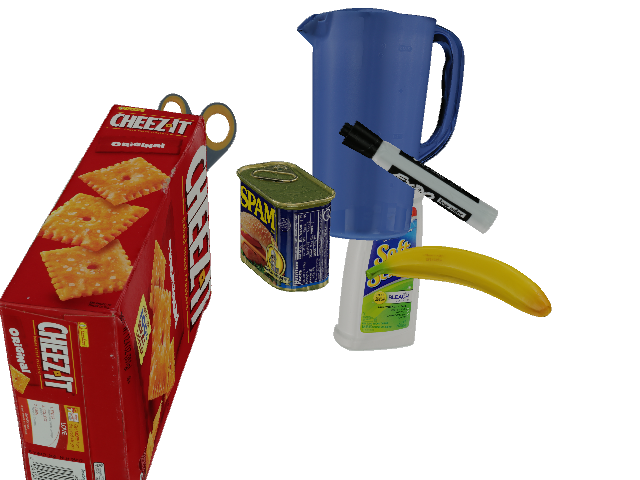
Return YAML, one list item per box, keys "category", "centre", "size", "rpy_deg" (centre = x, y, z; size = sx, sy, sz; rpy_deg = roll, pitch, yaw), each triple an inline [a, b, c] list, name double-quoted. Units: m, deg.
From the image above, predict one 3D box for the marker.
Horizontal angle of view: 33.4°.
- category: "marker"
  centre: [0.066, -0.045, 0.727]
  size: [0.121, 0.020, 0.020]
  rpy_deg: [33, -2, -3]

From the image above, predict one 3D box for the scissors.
- category: "scissors"
  centre: [-0.119, -0.064, 1.142]
  size: [0.096, 0.202, 0.016]
  rpy_deg: [-16, -4, -22]

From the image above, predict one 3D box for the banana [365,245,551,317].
- category: "banana"
  centre: [0.150, 0.039, 1.113]
  size: [0.198, 0.037, 0.069]
  rpy_deg: [10, 47, 24]

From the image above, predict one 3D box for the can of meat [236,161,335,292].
- category: "can of meat"
  centre: [-0.031, -0.012, 0.918]
  size: [0.057, 0.084, 0.102]
  rpy_deg: [-11, 26, -27]

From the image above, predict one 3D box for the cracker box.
- category: "cracker box"
  centre: [-0.122, 0.039, 0.664]
  size: [0.072, 0.164, 0.213]
  rpy_deg: [7, 36, 5]

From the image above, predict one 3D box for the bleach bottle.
- category: "bleach bottle"
  centre: [0.073, 0.005, 1.298]
  size: [0.102, 0.251, 0.068]
  rpy_deg: [-3, 16, -18]

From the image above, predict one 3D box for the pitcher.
- category: "pitcher"
  centre: [0.061, -0.127, 1.156]
  size: [0.149, 0.243, 0.144]
  rpy_deg: [7, 10, 25]
